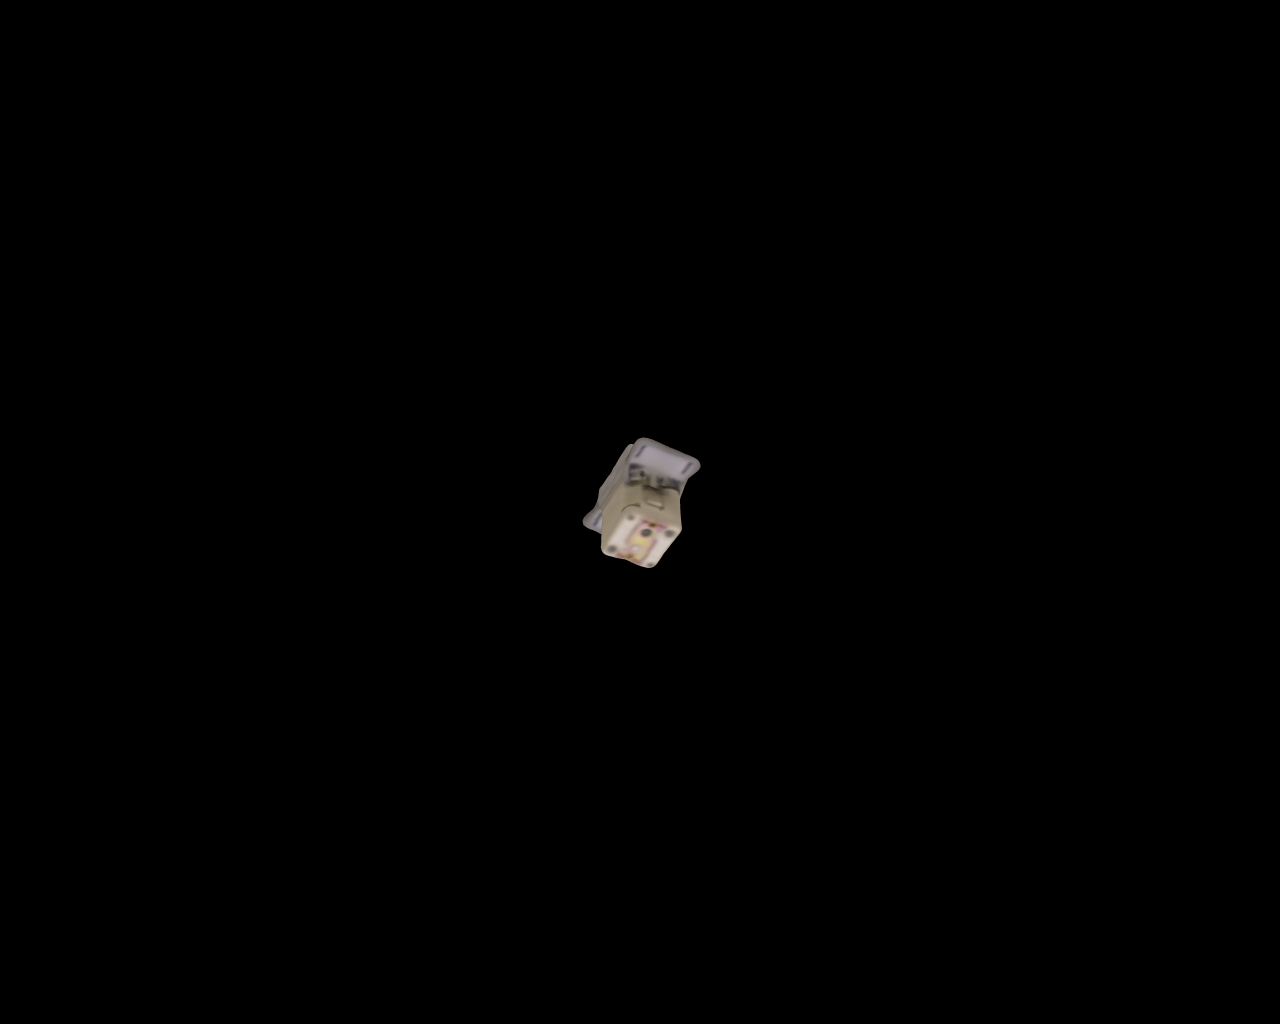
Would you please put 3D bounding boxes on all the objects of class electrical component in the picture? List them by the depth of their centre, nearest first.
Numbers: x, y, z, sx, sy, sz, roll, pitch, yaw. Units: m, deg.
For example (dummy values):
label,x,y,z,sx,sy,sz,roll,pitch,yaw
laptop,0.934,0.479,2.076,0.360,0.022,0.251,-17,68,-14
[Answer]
label,x,y,z,sx,sy,sz,roll,pitch,yaw
electrical component,0.001,-0.003,0.650,0.042,0.064,0.080,20,-50,-17
